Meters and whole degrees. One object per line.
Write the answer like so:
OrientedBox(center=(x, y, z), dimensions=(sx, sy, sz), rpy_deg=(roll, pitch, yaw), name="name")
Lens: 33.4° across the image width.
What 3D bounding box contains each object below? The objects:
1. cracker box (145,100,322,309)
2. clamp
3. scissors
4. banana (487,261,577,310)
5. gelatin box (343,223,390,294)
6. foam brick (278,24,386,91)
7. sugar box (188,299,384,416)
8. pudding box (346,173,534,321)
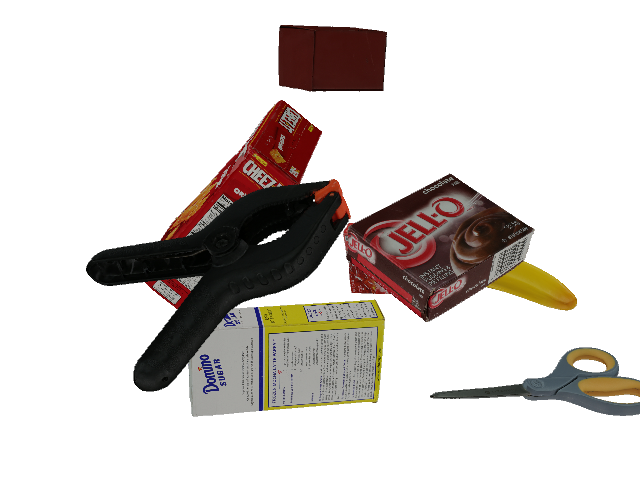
OrientedBox(center=(-0.100, -0.042, 1.203), dimensions=(0.072, 0.214, 0.164), rpy_deg=(38, 26, -10), name="cracker box")
OrientedBox(center=(-0.057, 0.021, 0.651), dimensions=(0.171, 0.120, 0.039), rpy_deg=(-25, -40, 2), name="clamp")
OrientedBox(center=(0.191, 0.119, 0.936), dimensions=(0.201, 0.016, 0.096), rpy_deg=(6, 28, -4), name="scissors")
OrientedBox(center=(0.166, 0.037, 1.106), dimensions=(0.198, 0.037, 0.069), rpy_deg=(8, 38, 11), name="banana")
OrientedBox(center=(0.070, 0.022, 1.293), dimensions=(0.073, 0.089, 0.030), rpy_deg=(1, 29, 17), name="gelatin box")
OrientedBox(center=(0.010, -0.153, 0.899), dimensions=(0.078, 0.051, 0.053), rpy_deg=(-6, 17, -35), name="foam brick")
OrientedBox(center=(-0.033, 0.107, 0.979), dimensions=(0.176, 0.093, 0.048), rpy_deg=(-1, 25, -8), name="sugar box")
OrientedBox(center=(0.089, 0.003, 0.804), dimensions=(0.113, 0.039, 0.090), rpy_deg=(-26, 49, -33), name="pudding box")
